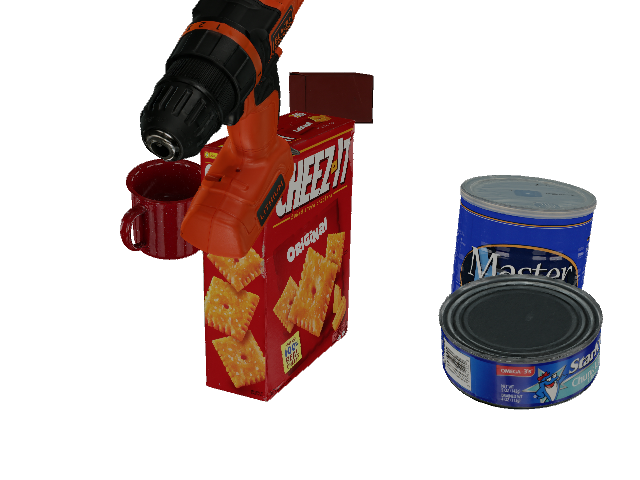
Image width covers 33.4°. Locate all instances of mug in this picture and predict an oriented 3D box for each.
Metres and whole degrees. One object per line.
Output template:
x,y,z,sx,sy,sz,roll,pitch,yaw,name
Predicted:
-0.173,-0.027,1.169,0.093,0.081,0.117,24,40,26,mug

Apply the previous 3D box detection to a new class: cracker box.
-0.032,0.008,0.933,0.072,0.214,0.164,11,22,25,cracker box

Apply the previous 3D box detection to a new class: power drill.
-0.058,-0.073,0.686,0.057,0.184,0.188,21,-37,10,power drill

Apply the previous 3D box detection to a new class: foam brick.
0.011,-0.149,1.118,0.078,0.051,0.053,-2,12,-19,foam brick

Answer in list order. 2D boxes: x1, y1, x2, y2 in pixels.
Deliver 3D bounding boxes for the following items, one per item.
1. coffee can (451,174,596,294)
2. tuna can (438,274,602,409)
0.154,0.029,0.833,0.103,0.140,0.103,3,17,-1,coffee can
0.107,0.053,0.575,0.086,0.034,0.086,-5,28,2,tuna can
